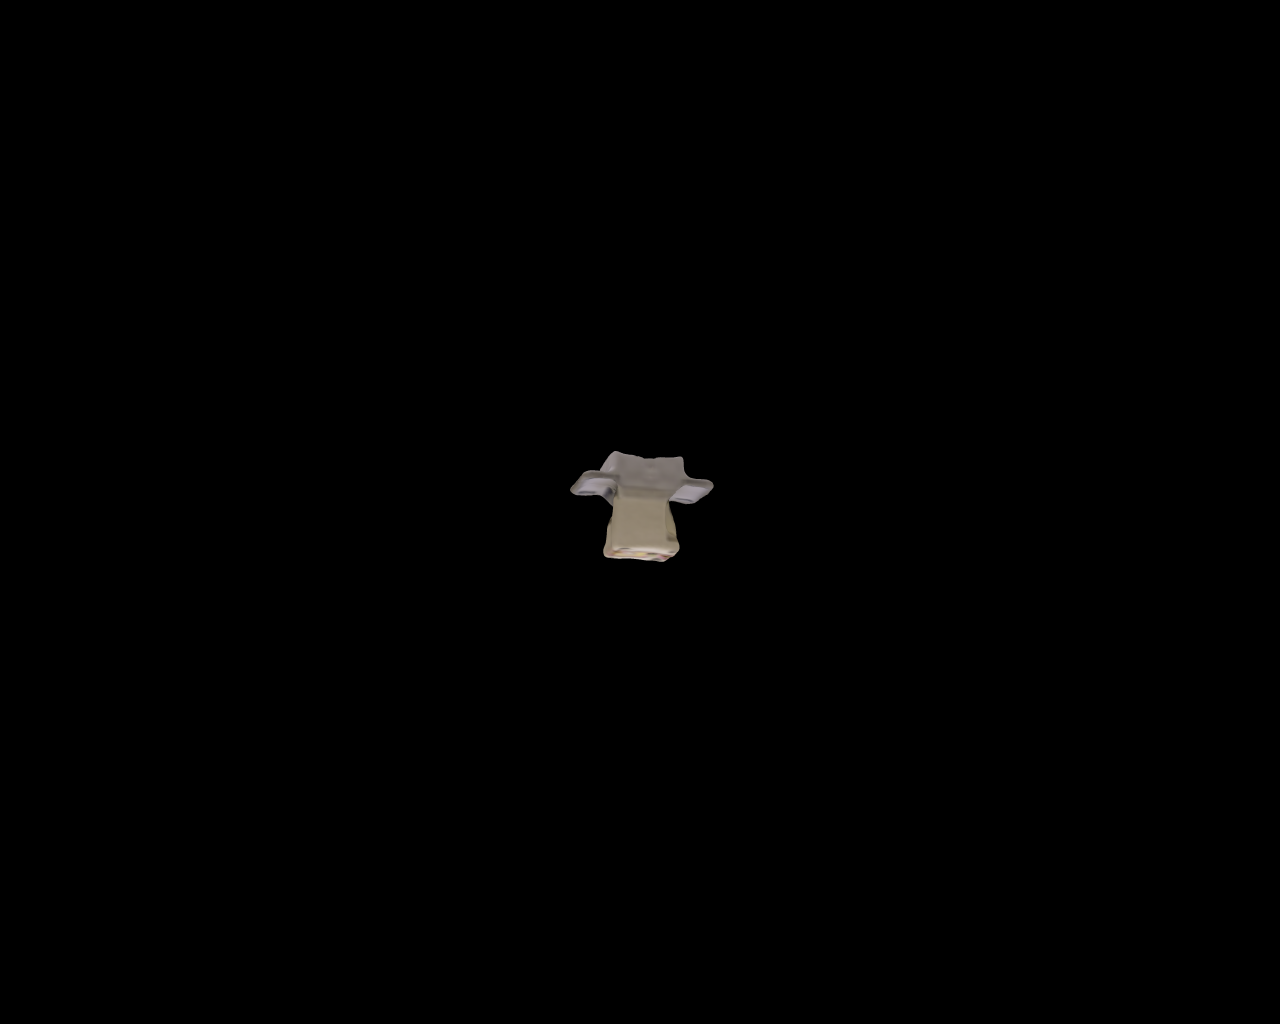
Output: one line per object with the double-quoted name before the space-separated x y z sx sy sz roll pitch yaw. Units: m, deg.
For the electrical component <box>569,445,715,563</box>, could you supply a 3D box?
"electrical component" 0.001 -0.003 0.650 0.081 0.064 0.042 4 -15 -14
